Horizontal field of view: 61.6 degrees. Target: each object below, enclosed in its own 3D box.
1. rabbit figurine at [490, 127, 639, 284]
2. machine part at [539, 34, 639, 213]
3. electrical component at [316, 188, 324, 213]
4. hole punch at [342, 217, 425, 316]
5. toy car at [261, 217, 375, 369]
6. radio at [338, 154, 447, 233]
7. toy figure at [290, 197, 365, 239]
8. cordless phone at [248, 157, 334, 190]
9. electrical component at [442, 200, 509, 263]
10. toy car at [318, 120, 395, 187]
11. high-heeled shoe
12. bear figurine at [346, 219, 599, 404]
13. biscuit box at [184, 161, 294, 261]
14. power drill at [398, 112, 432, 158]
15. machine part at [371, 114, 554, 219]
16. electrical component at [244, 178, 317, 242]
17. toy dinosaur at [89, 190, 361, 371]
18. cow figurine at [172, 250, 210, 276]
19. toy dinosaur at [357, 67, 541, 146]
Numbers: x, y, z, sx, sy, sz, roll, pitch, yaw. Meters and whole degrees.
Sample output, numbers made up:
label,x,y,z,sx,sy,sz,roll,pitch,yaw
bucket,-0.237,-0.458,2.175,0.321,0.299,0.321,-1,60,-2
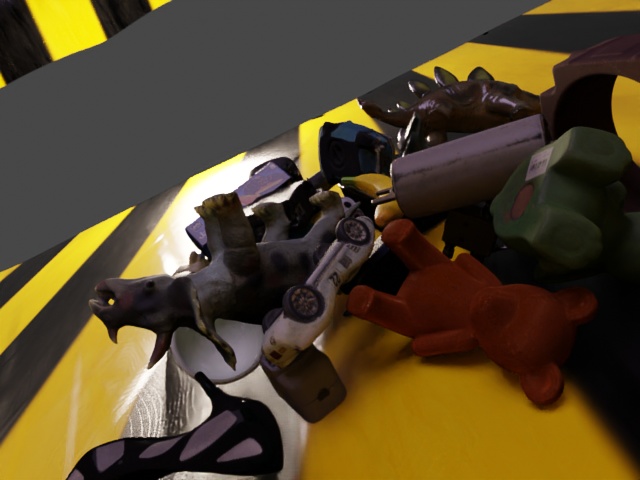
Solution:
label,x,y,z,sx,sy,sz,roll,pitch,yaw
rabbit figurine,0.255,0.000,0.505,0.159,0.170,0.121,128,164,-71
machine part,0.332,-0.102,0.541,0.087,0.201,0.201,-26,20,-10
electrical component,0.001,-0.056,1.000,0.048,0.074,0.119,-27,25,-4
hole punch,0.084,0.031,0.682,0.142,0.092,0.116,-43,22,-28
toy car,0.003,0.047,0.572,0.202,0.056,0.073,-52,2,-42
radio,0.131,-0.079,0.900,0.131,0.073,0.230,-30,22,-7
toy figure,-0.004,-0.006,0.881,0.180,0.082,0.089,-37,21,-20
cordless phone,-0.041,-0.120,1.094,0.184,0.146,0.089,-40,32,-26
electrical component,0.193,-0.014,0.650,0.078,0.102,0.045,18,44,26
toy car,0.072,-0.147,0.899,0.103,0.109,0.162,-18,22,-33
high-heeled shoe,-0.149,0.241,0.521,0.249,0.086,0.145,-46,54,-5
bear figurine,0.135,0.062,0.501,0.120,0.132,0.196,-60,24,-7
biscuit box,-0.135,-0.050,0.942,0.203,0.059,0.063,-40,60,-14
power drill,0.214,-0.105,0.756,0.232,0.207,0.086,-66,0,-49
machine part,0.170,-0.078,0.598,0.243,0.079,0.079,-16,23,28
electrical component,-0.075,-0.038,0.851,0.134,0.058,0.115,-20,16,24
toy dinosaur,-0.055,0.040,0.658,0.405,0.192,0.131,-6,-1,-43
cow figurine,-0.230,0.087,0.919,0.127,0.085,0.195,-33,18,0
toy dinosaur,0.280,-0.222,0.905,0.471,0.105,0.199,0,42,-16
